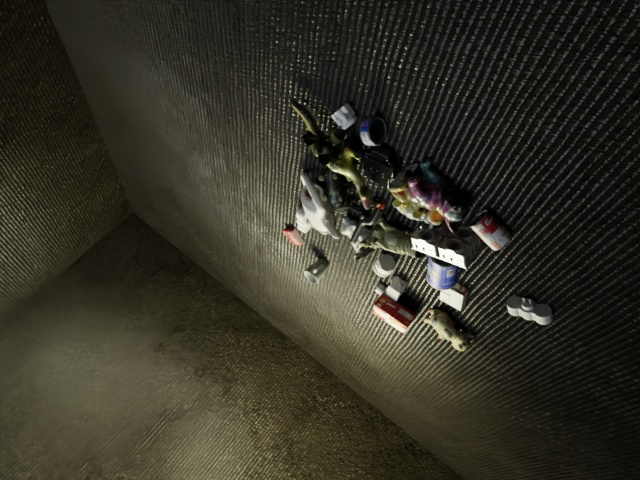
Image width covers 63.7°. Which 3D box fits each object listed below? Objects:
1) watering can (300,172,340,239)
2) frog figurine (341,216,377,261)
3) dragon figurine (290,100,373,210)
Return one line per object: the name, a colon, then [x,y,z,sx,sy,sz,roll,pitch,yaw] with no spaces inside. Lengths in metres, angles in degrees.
watering can: [0.006,-0.095,1.891,0.219,0.104,0.355,69,176,-56]
frog figurine: [0.148,-0.021,1.943,0.134,0.123,0.163,71,179,-58]
dragon figurine: [0.047,-0.265,1.642,0.417,0.122,0.239,56,-179,27]
